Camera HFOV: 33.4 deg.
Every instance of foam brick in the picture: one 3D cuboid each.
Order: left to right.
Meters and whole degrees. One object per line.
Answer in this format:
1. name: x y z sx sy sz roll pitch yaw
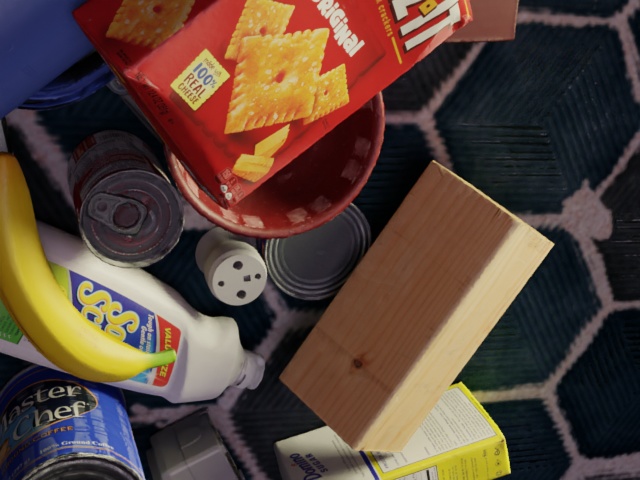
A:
1. foam brick: 0.099 -0.174 0.776 0.078 0.053 0.051 -5 113 -17

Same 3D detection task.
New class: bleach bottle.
1. bleach bottle: -0.149 0.055 0.785 0.250 0.068 0.102 22 100 -28

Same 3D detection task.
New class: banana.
1. banana: -0.176 0.034 0.710 0.069 0.037 0.197 -48 124 -23

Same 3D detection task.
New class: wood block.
1. wood block: 0.074 0.054 0.823 0.206 0.091 0.090 -55 151 8

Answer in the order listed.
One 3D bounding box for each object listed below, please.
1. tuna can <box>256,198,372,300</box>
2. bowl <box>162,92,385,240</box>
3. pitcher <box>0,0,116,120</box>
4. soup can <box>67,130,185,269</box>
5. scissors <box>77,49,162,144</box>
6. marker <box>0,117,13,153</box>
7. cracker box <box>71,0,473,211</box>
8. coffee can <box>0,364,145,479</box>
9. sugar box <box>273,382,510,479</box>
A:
1. tuna can: -0.005 0.001 0.824 0.086 0.034 0.086 -7 113 -16
2. bowl: -0.038 -0.085 0.762 0.162 0.055 0.162 -6 109 -18
3. pitcher: -0.190 -0.140 0.641 0.243 0.145 0.149 -40 101 0
4. soup can: -0.135 -0.031 0.730 0.068 0.102 0.068 -7 113 -16
5. scissors: -0.133 -0.131 0.738 0.201 0.016 0.096 34 98 -27
6. marker: -0.225 -0.100 0.718 0.020 0.020 0.121 -11 114 -14
7. cracker box: -0.016 -0.134 0.642 0.213 0.072 0.164 -38 150 -4
8. coffee can: -0.182 0.162 0.772 0.102 0.140 0.103 -7 113 -16
9. sugar box: 0.058 0.182 0.886 0.176 0.093 0.048 -18 116 -10
